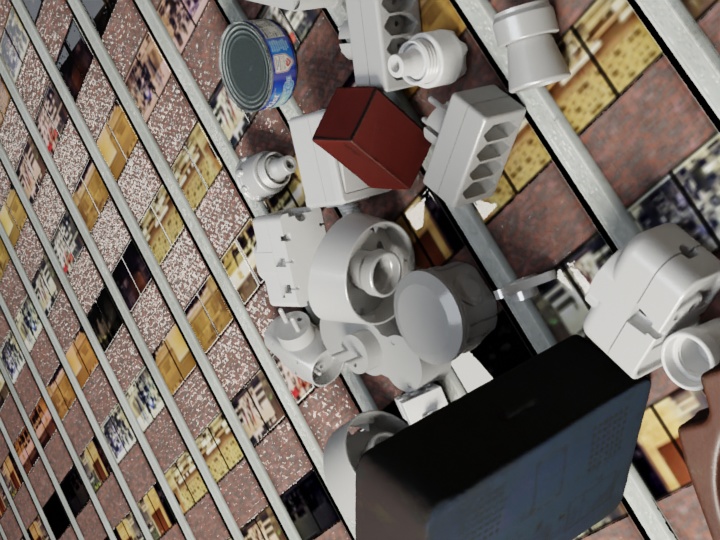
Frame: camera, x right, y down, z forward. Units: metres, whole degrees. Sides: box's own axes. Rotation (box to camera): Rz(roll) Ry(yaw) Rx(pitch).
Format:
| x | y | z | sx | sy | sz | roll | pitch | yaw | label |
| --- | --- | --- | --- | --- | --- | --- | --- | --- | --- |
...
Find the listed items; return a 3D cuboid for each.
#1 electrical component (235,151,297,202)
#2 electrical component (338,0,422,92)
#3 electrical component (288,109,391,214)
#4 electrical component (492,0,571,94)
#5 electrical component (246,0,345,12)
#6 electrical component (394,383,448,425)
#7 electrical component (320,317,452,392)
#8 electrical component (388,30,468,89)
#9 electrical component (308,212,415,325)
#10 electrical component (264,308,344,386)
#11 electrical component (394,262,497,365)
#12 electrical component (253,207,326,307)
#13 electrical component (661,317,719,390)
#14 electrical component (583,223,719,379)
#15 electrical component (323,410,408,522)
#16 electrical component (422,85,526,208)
| x | y | z | sx | sy | sz | roll | pitch | yaw | label |
| --- | --- | --- | --- | --- | --- | --- | --- | --- | --- |
| -0.087 | -0.095 | 1.043 | 0.062 | 0.048 | 0.048 | -16 | 92 | 45 | electrical component |
| 0.009 | -0.190 | 0.881 | 0.076 | 0.047 | 0.083 | 10 | 112 | 48 | electrical component |
| -0.012 | -0.094 | 0.935 | 0.061 | 0.062 | 0.096 | -3 | 102 | 51 | electrical component |
| 0.120 | -0.157 | 0.759 | 0.045 | 0.045 | 0.055 | -11 | 96 | 52 | electrical component |
| -0.063 | -0.270 | 0.928 | 0.113 | 0.057 | 0.078 | 25 | 123 | 43 | electrical component |
| 0.061 | 0.133 | 0.945 | 0.066 | 0.048 | 0.055 | 175 | 72 | -82 | electrical component |
| 0.008 | 0.070 | 0.966 | 0.138 | 0.074 | 0.052 | 20 | 120 | 45 | electrical component |
| 0.050 | -0.161 | 0.830 | 0.043 | 0.062 | 0.043 | 24 | 122 | 44 | electrical component |
| 0.000 | 0.000 | 0.931 | 0.064 | 0.099 | 0.099 | 11 | 113 | 42 | electrical component |
| -0.061 | 0.067 | 1.061 | 0.077 | 0.043 | 0.079 | 32 | 156 | 40 | electrical component |
| 0.070 | 0.034 | 0.894 | 0.080 | 0.051 | 0.080 | 23 | 122 | 44 | electrical component |
| -0.065 | -0.013 | 1.043 | 0.056 | 0.050 | 0.089 | -1 | 104 | 51 | electrical component |
| 0.229 | 0.054 | 0.710 | 0.040 | 0.046 | 0.040 | 24 | 122 | 44 | electrical component |
| 0.196 | 0.018 | 0.729 | 0.059 | 0.054 | 0.095 | 47 | 136 | 29 | electrical component |
| 0.013 | 0.181 | 0.990 | 0.099 | 0.099 | 0.064 | 58 | 134 | 17 | electrical component |
| 0.075 | -0.106 | 0.833 | 0.076 | 0.047 | 0.083 | 44 | 135 | 31 | electrical component |
